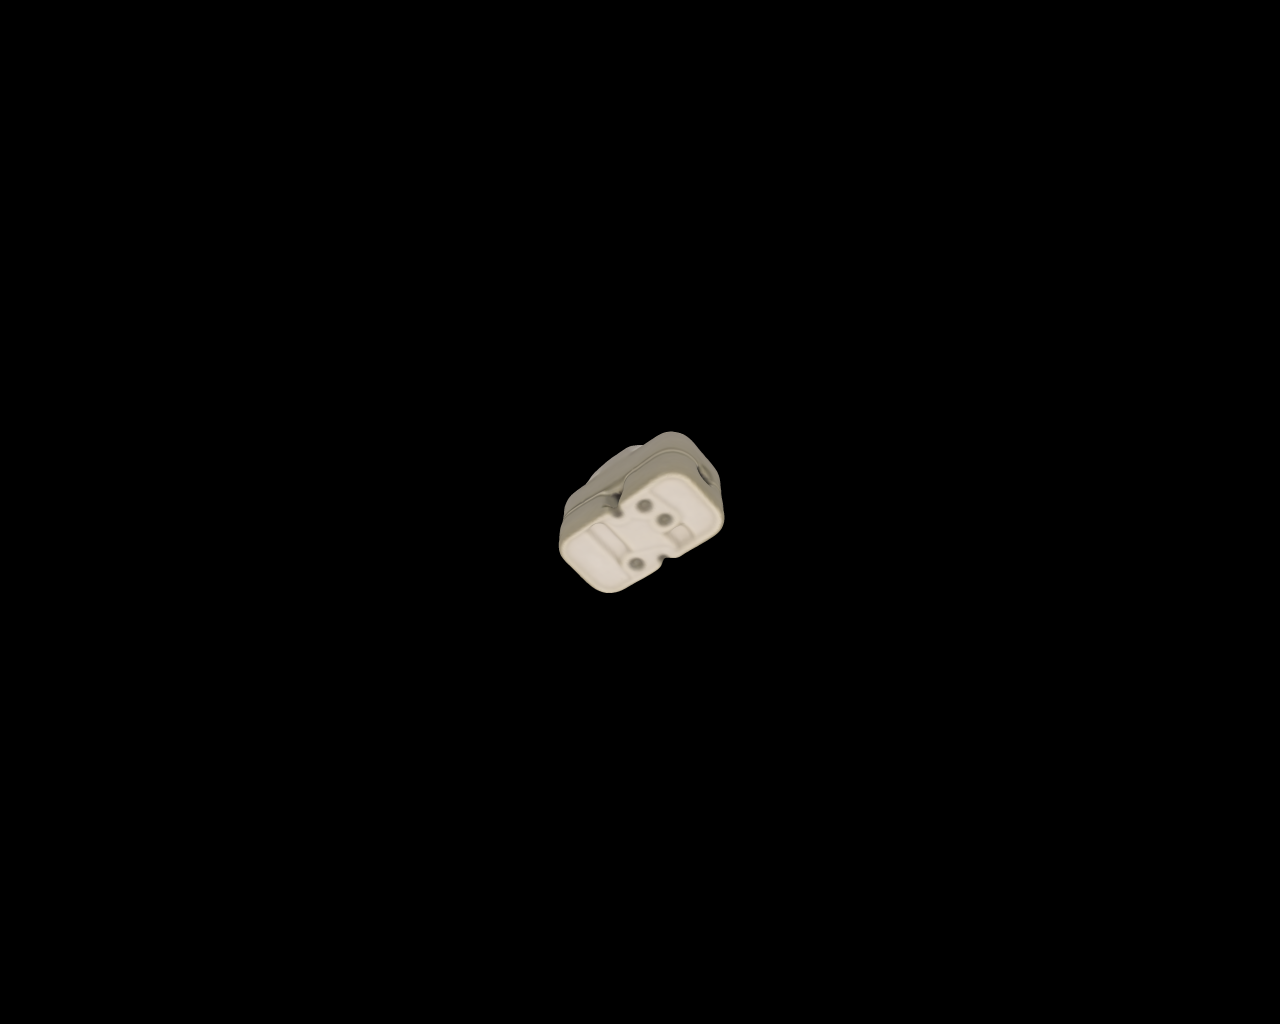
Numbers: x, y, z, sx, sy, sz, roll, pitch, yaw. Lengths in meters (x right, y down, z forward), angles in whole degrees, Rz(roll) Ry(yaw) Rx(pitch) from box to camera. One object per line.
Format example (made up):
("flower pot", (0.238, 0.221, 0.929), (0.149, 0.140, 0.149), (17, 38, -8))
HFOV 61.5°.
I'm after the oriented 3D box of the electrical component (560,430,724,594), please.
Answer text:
("electrical component", (0.001, -0.003, 0.650), (0.095, 0.053, 0.059), (-33, 29, 21))
